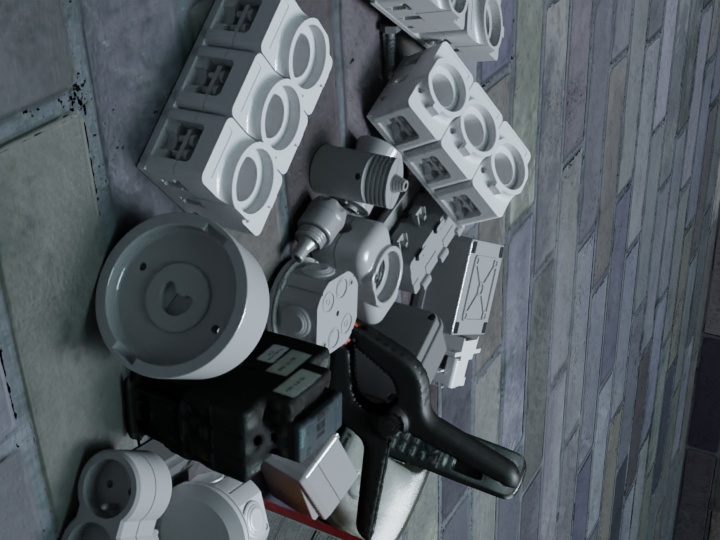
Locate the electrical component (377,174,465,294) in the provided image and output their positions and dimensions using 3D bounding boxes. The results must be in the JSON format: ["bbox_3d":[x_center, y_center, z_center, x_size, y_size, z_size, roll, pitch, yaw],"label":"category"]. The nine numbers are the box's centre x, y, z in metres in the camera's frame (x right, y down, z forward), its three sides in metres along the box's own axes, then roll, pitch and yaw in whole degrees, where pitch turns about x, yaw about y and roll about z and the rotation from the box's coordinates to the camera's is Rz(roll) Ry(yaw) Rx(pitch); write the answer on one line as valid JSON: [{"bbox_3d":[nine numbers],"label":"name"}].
[{"bbox_3d":[0.053,-0.035,1.054,0.121,0.063,0.078,-55,147,-37],"label":"electrical component"}]

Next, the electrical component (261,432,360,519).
[{"bbox_3d":[-0.052,0.169,0.941,0.061,0.062,0.096,-52,146,-22],"label":"electrical component"}]

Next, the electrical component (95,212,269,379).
[{"bbox_3d":[-0.112,0.021,0.711,0.060,0.108,0.108,35,71,-69],"label":"electrical component"}]

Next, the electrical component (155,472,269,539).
[{"bbox_3d":[-0.113,0.194,0.820,0.051,0.080,0.080,-23,122,-65],"label":"electrical component"}]

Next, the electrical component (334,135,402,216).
[{"bbox_3d":[0.005,-0.082,0.962,0.065,0.044,0.044,-64,152,-13],"label":"electrical component"}]

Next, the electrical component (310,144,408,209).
[{"bbox_3d":[0.003,-0.079,0.913,0.043,0.081,0.043,-38,135,-51],"label":"electrical component"}]

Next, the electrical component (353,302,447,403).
[{"bbox_3d":[0.029,0.091,1.051,0.113,0.078,0.057,-61,153,-28],"label":"electrical component"}]

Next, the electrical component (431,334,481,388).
[{"bbox_3d":[0.103,0.102,1.245,0.081,0.042,0.063,0,106,-63],"label":"electrical component"}]

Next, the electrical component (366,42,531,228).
[{"bbox_3d":[0.090,-0.126,1.008,0.150,0.062,0.089,48,53,-26],"label":"electrical component"}]

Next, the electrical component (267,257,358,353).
[{"bbox_3d":[-0.040,0.031,0.914,0.080,0.051,0.080,-37,133,-52],"label":"electrical component"}]

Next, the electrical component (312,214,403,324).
[{"bbox_3d":[0.000,0.000,0.970,0.053,0.059,0.095,-54,146,-37],"label":"electrical component"}]

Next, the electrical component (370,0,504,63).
[{"bbox_3d":[0.079,-0.264,0.975,0.186,0.060,0.105,14,78,-64],"label":"electrical component"}]

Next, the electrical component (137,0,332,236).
[{"bbox_3d":[-0.080,-0.111,0.755,0.150,0.062,0.089,-68,153,-16],"label":"electrical component"}]

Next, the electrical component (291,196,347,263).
[{"bbox_3d":[-0.038,-0.032,0.907,0.061,0.035,0.035,-57,148,-29],"label":"electrical component"}]

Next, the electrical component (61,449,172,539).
[{"bbox_3d":[-0.165,0.193,0.745,0.074,0.052,0.138,22,83,-64],"label":"electrical component"}]

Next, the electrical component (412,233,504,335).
[{"bbox_3d":[0.109,0.015,1.196,0.109,0.056,0.108,6,97,-64],"label":"electrical component"}]
